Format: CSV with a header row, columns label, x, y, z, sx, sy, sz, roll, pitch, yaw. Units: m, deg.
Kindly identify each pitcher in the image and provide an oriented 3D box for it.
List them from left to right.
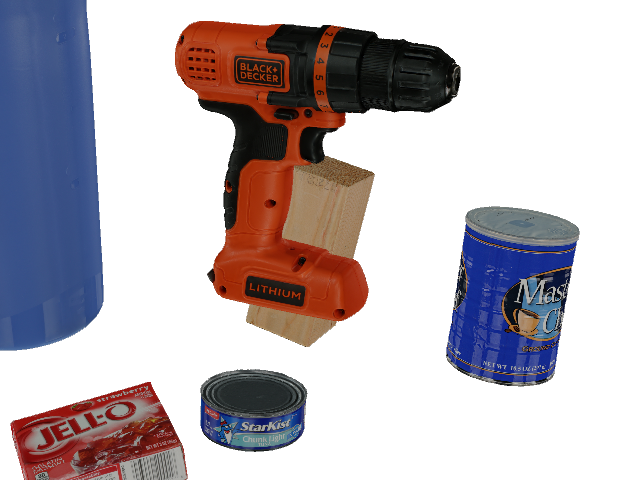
label,x,y,z,sx,sy,sz,roll,pitch,yaw
pitcher,-0.210,-0.052,0.673,0.149,0.243,0.145,-6,27,-10

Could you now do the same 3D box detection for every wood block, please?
label,x,y,z,sx,sy,sz,roll,pitch,yaw
wood block,-0.013,0.008,1.284,0.090,0.206,0.090,21,22,17

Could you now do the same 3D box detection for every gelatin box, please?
label,x,y,z,sx,sy,sz,roll,pitch,yaw
gelatin box,-0.131,0.123,0.628,0.089,0.030,0.073,-14,27,-19

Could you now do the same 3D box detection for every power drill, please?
label,x,y,z,sx,sy,sz,roll,pitch,yaw
power drill,-0.004,-0.046,0.687,0.185,0.188,0.057,10,23,22

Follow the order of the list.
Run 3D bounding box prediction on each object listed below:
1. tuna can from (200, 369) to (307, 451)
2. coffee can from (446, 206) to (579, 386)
label,x,y,z,sx,sy,sz,roll,pitch,yaw
tuna can,-0.054,0.136,0.858,0.086,0.034,0.086,3,17,-1
coffee can,0.176,0.049,0.986,0.103,0.140,0.103,5,17,-2
